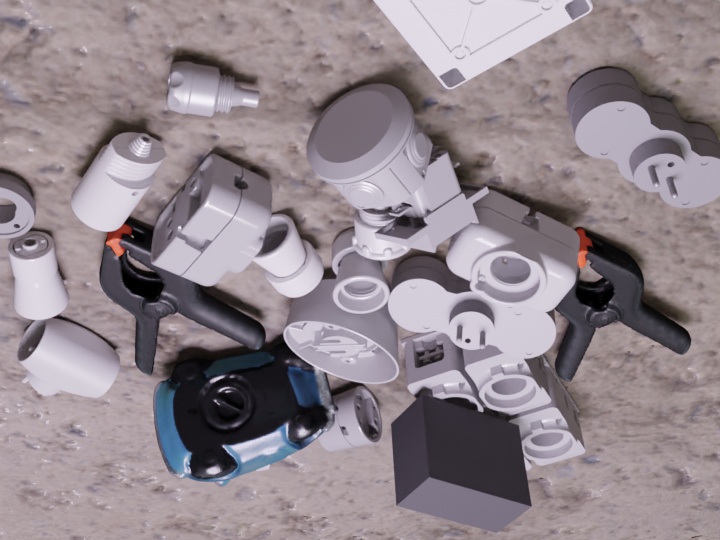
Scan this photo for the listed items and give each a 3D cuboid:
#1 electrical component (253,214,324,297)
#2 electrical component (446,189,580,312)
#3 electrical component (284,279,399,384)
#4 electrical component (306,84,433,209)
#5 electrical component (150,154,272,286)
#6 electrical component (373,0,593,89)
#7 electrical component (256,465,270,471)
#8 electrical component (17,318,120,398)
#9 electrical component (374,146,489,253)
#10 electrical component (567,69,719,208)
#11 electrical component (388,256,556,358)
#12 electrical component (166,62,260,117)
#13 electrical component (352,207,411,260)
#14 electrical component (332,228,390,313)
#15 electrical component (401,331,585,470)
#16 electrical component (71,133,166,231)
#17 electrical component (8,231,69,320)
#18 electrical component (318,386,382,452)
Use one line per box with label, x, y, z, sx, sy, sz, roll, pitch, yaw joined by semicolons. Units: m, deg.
electrical component;-0.059;-0.010;0.848;0.045;0.045;0.055;-20;136;18
electrical component;0.118;-0.011;0.829;0.095;0.059;0.053;25;133;-6
electrical component;-0.014;0.053;0.902;0.099;0.064;0.099;5;147;3
electrical component;0.008;-0.084;0.745;0.080;0.080;0.051;-22;140;20
electrical component;-0.109;-0.034;0.812;0.059;0.053;0.095;25;131;-27
electrical component;0.069;-0.182;0.655;0.109;0.056;0.109;-26;133;24
electrical component;-0.112;0.169;1.046;0.055;0.048;0.066;10;137;-3
electrical component;-0.266;0.085;0.944;0.079;0.043;0.077;-34;130;30
electrical component;0.048;-0.053;0.788;0.081;0.042;0.063;-34;115;-25
electrical component;0.209;-0.081;0.764;0.138;0.073;0.052;25;131;-28
electrical component;0.090;0.039;0.868;0.138;0.073;0.052;14;122;-1
electrical component;-0.099;-0.121;0.732;0.061;0.035;0.035;7;137;-14
electrical component;0.016;-0.042;0.820;0.048;0.048;0.062;-4;128;1
electrical component;0.000;0.000;0.855;0.045;0.055;0.045;-2;138;-1
electrical component;0.127;0.122;0.994;0.105;0.060;0.186;-21;135;19
electrical component;-0.173;-0.069;0.778;0.043;0.043;0.081;23;132;-26
electrical component;-0.258;0.002;0.855;0.044;0.044;0.065;1;133;-4
electrical component;-0.012;0.142;1.015;0.047;0.055;0.055;-20;136;23
